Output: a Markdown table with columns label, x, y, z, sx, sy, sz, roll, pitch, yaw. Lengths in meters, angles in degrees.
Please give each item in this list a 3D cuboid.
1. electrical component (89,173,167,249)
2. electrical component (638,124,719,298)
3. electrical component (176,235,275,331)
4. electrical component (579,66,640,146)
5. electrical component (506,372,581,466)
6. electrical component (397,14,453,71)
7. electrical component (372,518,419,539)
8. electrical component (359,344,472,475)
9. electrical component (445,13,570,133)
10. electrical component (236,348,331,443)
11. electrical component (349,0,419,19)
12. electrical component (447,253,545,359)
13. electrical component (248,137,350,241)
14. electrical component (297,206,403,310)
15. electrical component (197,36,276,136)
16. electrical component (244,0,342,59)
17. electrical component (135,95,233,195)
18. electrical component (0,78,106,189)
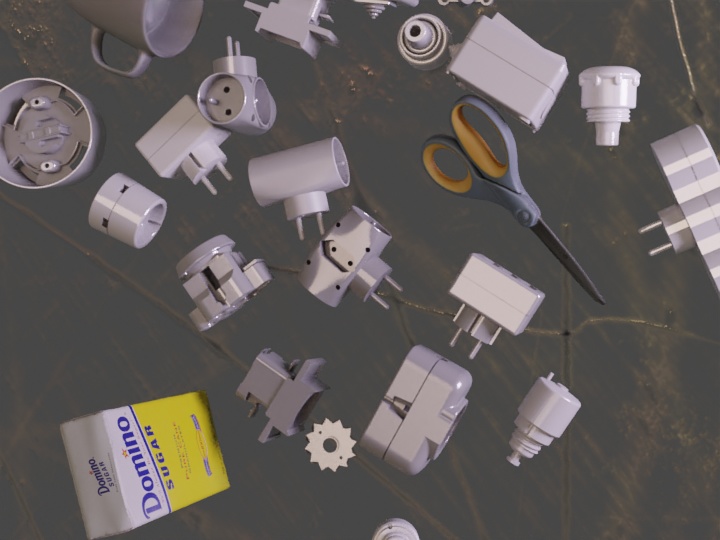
| label | x | y | z | sx | sy | sz | roll | pitch | yaw |
| --- | --- | --- | --- | --- | --- | --- | --- | --- | --- |
| electrical component | -0.205 | -0.051 | 0.953 | 0.047 | 0.055 | 0.055 | 29 | 97 | 9 |
| electrical component | 0.255 | -0.036 | 0.834 | 0.074 | 0.052 | 0.138 | -24 | 83 | 13 |
| electrical component | -0.122 | 0.007 | 0.929 | 0.078 | 0.058 | 0.057 | -36 | 84 | 12 |
| electrical component | 0.198 | -0.130 | 0.855 | 0.048 | 0.048 | 0.062 | 2 | 97 | 15 |
| electrical component | 0.144 | 0.123 | 0.868 | 0.040 | 0.040 | 0.078 | 34 | 98 | 12 |
| electrical component | 0.051 | -0.189 | 0.883 | 0.043 | 0.062 | 0.043 | 0 | 89 | 15 |
| electrical component | 0.029 | 0.226 | 0.881 | 0.040 | 0.078 | 0.040 | 0 | 82 | 2 |
| electrical component | 0.050 | 0.117 | 0.885 | 0.059 | 0.054 | 0.095 | 30 | 97 | 13 |
| electrical component | 0.117 | -0.163 | 0.866 | 0.096 | 0.062 | 0.061 | 34 | 97 | 12 |
| electrical component | -0.068 | 0.104 | 0.922 | 0.064 | 0.042 | 0.081 | 34 | 97 | 14 |
| electrical component | 0.019 | -0.257 | 0.896 | 0.062 | 0.061 | 0.096 | 9 | 100 | 14 |
| electrical component | 0.101 | 0.035 | 0.876 | 0.066 | 0.047 | 0.076 | 33 | 97 | 12 |
| electrical component | -0.048 | -0.066 | 0.917 | 0.077 | 0.043 | 0.079 | -13 | 86 | 14 |
| electrical component | 0.000 | 0.000 | 0.904 | 0.079 | 0.043 | 0.077 | 40 | 99 | 11 |
| electrical component | -0.105 | -0.158 | 0.915 | 0.044 | 0.077 | 0.079 | -5 | 88 | 15 |
| electrical component | -0.052 | -0.221 | 0.920 | 0.081 | 0.042 | 0.063 | 23 | 93 | 13 |
| electrical component | -0.142 | -0.101 | 0.940 | 0.066 | 0.047 | 0.076 | -41 | 81 | 12 |
| electrical component | -0.282 | -0.121 | 0.967 | 0.099 | 0.064 | 0.099 | 0 | 90 | 15 |
